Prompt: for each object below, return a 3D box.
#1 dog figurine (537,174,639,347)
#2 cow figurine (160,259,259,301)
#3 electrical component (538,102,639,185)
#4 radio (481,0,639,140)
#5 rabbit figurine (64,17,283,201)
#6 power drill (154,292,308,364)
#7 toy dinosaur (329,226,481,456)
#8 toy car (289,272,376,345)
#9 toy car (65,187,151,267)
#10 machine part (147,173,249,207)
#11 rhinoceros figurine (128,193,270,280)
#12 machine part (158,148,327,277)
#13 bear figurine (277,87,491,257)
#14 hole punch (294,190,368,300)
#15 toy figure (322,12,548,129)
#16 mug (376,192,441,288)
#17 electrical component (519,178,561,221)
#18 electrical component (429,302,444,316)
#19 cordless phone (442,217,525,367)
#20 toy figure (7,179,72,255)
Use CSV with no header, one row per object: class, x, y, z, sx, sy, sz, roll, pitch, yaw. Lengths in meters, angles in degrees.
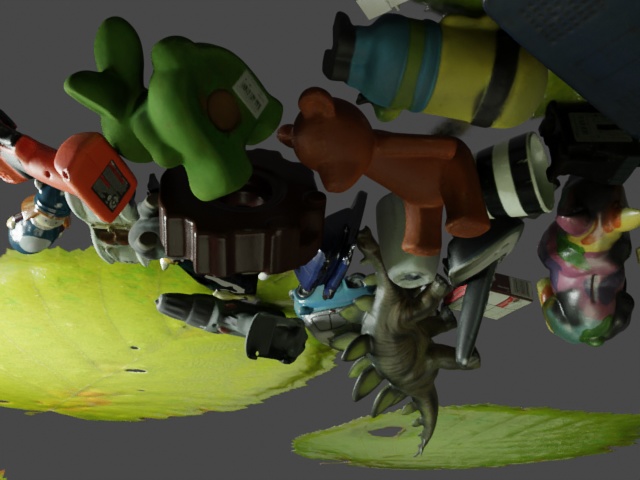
dog figurine,0.316,0.022,0.627,0.109,0.191,0.219,-2,165,19
cow figurine,-0.157,0.026,0.730,0.167,0.098,0.068,20,149,-21
electrical component,0.281,-0.093,0.523,0.119,0.075,0.047,4,150,5
radio,0.233,-0.174,0.394,0.229,0.073,0.131,21,143,-31
rabbit figurine,-0.150,-0.110,0.490,0.170,0.121,0.159,-4,148,39
power drill,-0.134,0.139,0.879,0.232,0.086,0.207,18,169,-34
toy dinosaur,0.131,0.175,0.821,0.199,0.105,0.470,-26,119,3
toy car,0.032,0.120,0.873,0.162,0.103,0.109,-11,148,25
toy car,-0.264,-0.026,0.688,0.074,0.056,0.201,3,150,-2
machine part,-0.139,-0.052,0.657,0.139,0.039,0.084,7,154,-10
rhinoceros figurine,-0.131,0.004,0.644,0.190,0.073,0.112,7,150,-12
machine part,-0.080,-0.036,0.549,0.179,0.179,0.056,4,127,-3
bear figurine,0.057,-0.067,0.533,0.196,0.132,0.120,9,160,-23
hole punch,-0.001,-0.002,0.664,0.092,0.116,0.142,16,147,-8
toy figure,0.095,-0.138,0.445,0.180,0.089,0.082,5,156,-10
mug,0.116,0.008,0.673,0.081,0.107,0.109,-14,144,27
electrical component,0.244,-0.048,0.652,0.063,0.021,0.094,11,149,-13
electrical component,0.174,0.125,0.931,0.102,0.045,0.078,-12,118,17
cordless phone,0.186,0.061,0.654,0.089,0.184,0.146,11,170,17
toy figure,-0.356,-0.028,0.695,0.154,0.058,0.064,-31,175,41
